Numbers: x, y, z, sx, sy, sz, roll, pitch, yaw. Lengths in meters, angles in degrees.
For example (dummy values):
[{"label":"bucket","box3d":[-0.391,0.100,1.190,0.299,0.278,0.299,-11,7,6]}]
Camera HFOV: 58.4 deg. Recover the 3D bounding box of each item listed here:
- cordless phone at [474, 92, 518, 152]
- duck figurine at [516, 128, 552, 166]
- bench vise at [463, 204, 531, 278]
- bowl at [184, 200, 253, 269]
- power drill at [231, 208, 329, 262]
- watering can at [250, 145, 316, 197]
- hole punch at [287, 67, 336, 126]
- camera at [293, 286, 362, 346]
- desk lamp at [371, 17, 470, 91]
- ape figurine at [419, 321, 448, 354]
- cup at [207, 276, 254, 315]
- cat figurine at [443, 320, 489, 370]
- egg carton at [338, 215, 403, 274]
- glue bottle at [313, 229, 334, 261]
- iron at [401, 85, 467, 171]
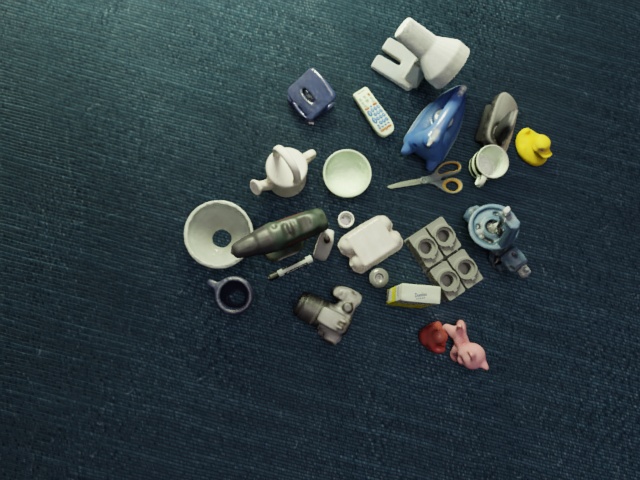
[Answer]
[{"label":"cordless phone","box3d":[0.469,-0.307,1.434,0.094,0.185,0.148,16,82,-1]},{"label":"duck figurine","box3d":[0.560,-0.248,1.483,0.077,0.086,0.104,-31,86,-7]},{"label":"bench vise","box3d":[0.453,-0.012,1.378,0.207,0.219,0.121,37,82,2]},{"label":"bowl","box3d":[-0.245,-0.010,1.403,0.167,0.074,0.167,1,83,-4]},{"label":"power drill","box3d":[-0.093,-0.002,1.345,0.229,0.208,0.075,-24,85,-6]},{"label":"watering can","box3d":[-0.085,-0.164,1.374,0.101,0.194,0.173,34,82,1]},{"label":"hole punch","box3d":[-0.022,-0.363,1.455,0.101,0.091,0.108,-39,87,-7]},{"label":"camera","box3d":[0.014,0.167,1.386,0.137,0.100,0.143,27,82,0]},{"label":"desk lamp","box3d":[0.246,-0.454,1.423,0.203,0.213,0.118,31,82,1]},{"label":"ape figurine","box3d":[0.285,0.237,1.399,0.076,0.092,0.078,15,82,-2]},{"label":"cup","box3d":[-0.215,0.130,1.378,0.118,0.095,0.092,27,82,0]},{"label":"cat figurine","box3d":[0.355,0.260,1.388,0.067,0.117,0.128,-20,84,-6]},{"label":"egg carton","box3d":[0.125,0.009,1.429,0.150,0.069,0.107,-33,86,-7]},{"label":"glue bottle","box3d":[0.013,0.005,1.369,0.037,0.173,0.078,16,82,-1]},{"label":"iron","box3d":[0.314,-0.311,1.446,0.118,0.141,0.258,31,82,1]}]
